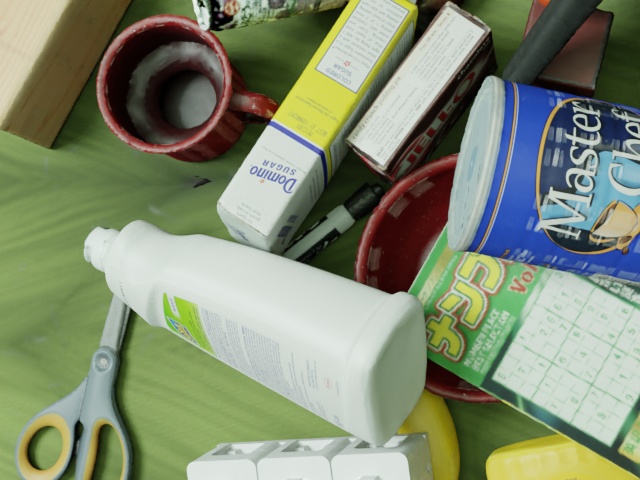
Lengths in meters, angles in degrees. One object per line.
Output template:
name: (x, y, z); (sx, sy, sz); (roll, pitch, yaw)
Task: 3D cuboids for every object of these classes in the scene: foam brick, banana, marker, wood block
foam brick: (0.158, -0.117, 0.696); (0.053, 0.078, 0.051); (14, 85, 11)
banana: (0.042, 0.103, 0.718); (0.069, 0.037, 0.198); (-30, 81, 6)
marker: (-0.005, 0.001, 0.744); (0.121, 0.020, 0.020); (-38, 80, 5)
wood block: (-0.195, -0.182, 0.759); (0.091, 0.090, 0.206); (30, 91, 10)

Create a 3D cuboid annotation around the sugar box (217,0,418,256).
sugar box: (-0.001, -0.075, 0.697); (0.048, 0.093, 0.176); (34, 81, 8)

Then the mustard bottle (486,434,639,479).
mustard bottle: (0.172, 0.220, 0.675); (0.096, 0.058, 0.191); (-14, 83, 11)

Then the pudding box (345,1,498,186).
pudding box: (0.069, -0.091, 0.703); (0.039, 0.090, 0.113); (35, 92, 12)

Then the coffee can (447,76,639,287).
coffee can: (0.154, -0.030, 0.614); (0.140, 0.103, 0.103); (12, 87, -1)

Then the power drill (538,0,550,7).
power drill: (0.127, -0.255, 0.644); (0.057, 0.184, 0.188); (-11, 41, -7)

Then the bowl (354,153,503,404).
bowl: (0.106, 0.025, 0.704); (0.162, 0.055, 0.162); (-1, 85, 10)

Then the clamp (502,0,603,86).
clamp: (0.181, -0.152, 0.567); (0.165, 0.210, 0.036); (10, 44, 17)

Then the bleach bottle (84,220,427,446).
bleach bottle: (-0.055, 0.040, 0.687); (0.251, 0.102, 0.068); (22, 53, 27)

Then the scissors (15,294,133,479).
scissors: (-0.173, 0.095, 0.768); (0.096, 0.016, 0.202); (-2, 85, 10)

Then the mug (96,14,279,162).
mug: (-0.084, -0.097, 0.735); (0.117, 0.081, 0.093); (8, 87, 11)
